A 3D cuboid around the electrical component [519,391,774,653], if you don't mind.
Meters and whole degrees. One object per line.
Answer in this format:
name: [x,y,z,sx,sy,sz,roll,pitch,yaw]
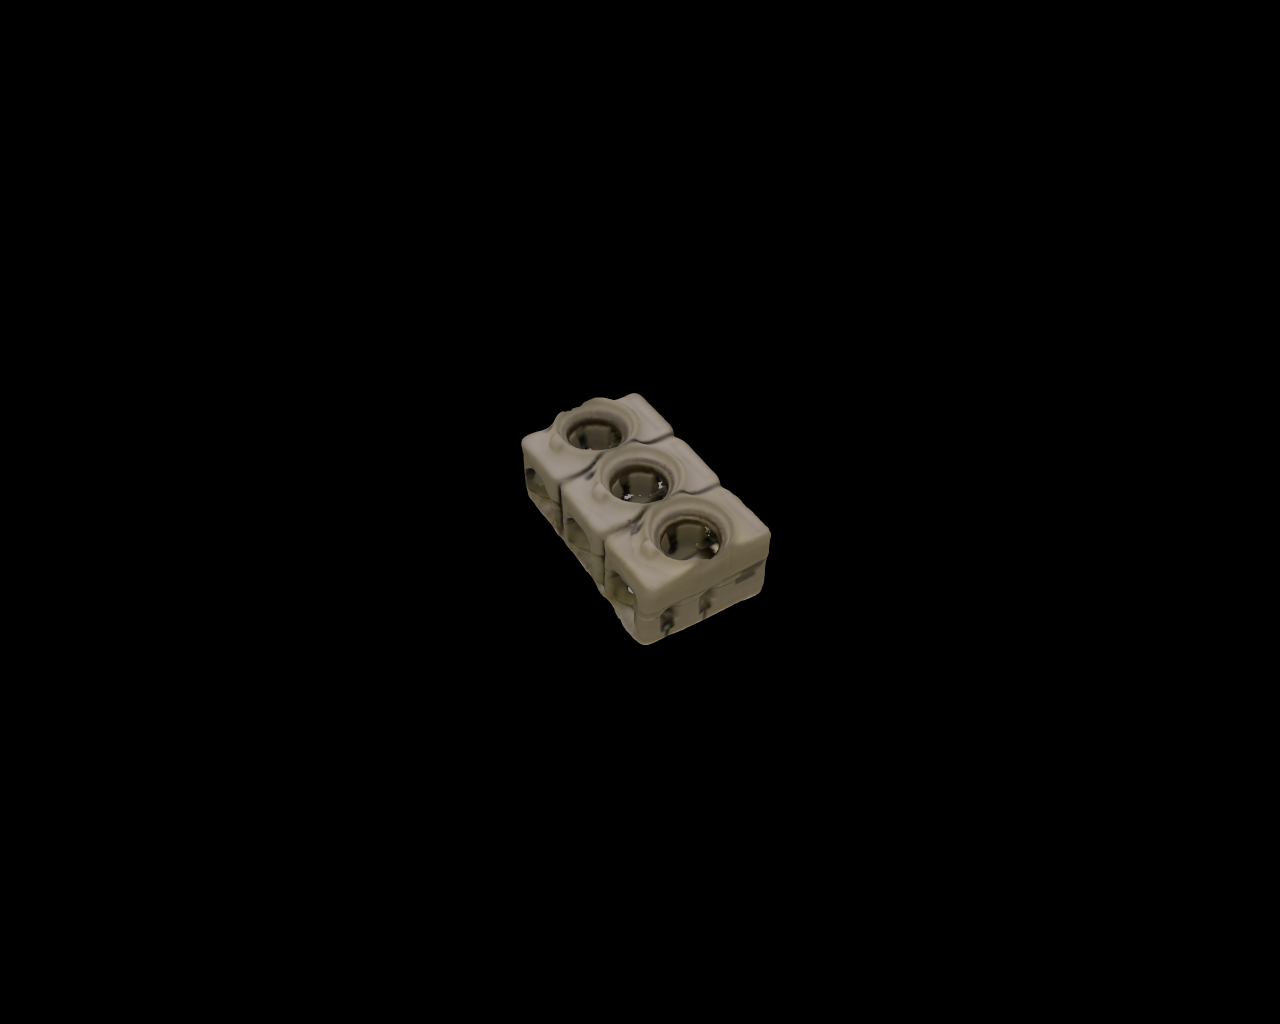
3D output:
electrical component: [0.001,-0.003,0.650,0.090,0.061,0.150,-24,50,-22]
